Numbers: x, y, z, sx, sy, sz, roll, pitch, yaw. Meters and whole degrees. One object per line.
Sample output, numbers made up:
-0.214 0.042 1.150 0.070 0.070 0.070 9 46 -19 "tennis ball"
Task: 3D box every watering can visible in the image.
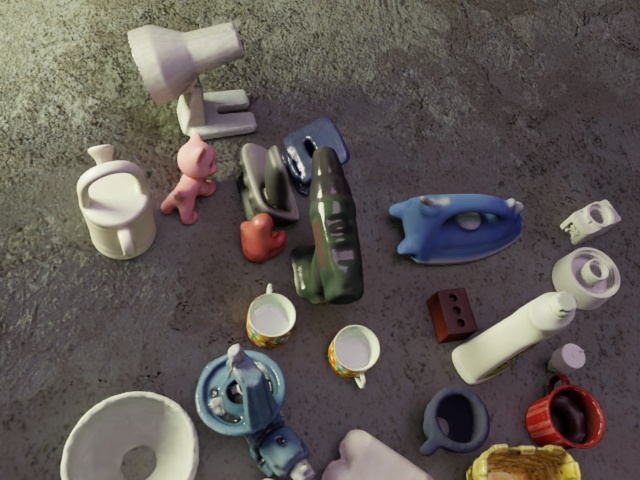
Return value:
-0.308 -0.062 0.853 0.101 0.194 0.172 -38 75 -26 "watering can"

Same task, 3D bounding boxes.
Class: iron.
0.259 -0.039 0.988 0.258 0.141 0.118 -3 63 -13 "iron"

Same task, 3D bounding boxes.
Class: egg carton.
0.081 0.342 0.792 0.150 0.069 0.107 32 61 6 "egg carton"

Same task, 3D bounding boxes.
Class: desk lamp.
-0.210 -0.275 0.975 0.203 0.213 0.118 -12 65 -17 "desk lamp"

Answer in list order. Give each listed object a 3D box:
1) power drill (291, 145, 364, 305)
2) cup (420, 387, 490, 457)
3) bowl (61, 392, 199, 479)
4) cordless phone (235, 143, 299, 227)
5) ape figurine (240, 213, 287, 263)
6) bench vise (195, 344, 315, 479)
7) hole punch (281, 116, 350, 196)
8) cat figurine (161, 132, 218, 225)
0.008 0.003 0.876 0.076 0.208 0.229 -6 64 -14 "power drill"
0.179 0.277 0.832 0.118 0.095 0.091 -35 74 -25 "cup"
-0.243 0.289 0.750 0.167 0.074 0.167 5 62 -9 "bowl"
-0.080 -0.115 0.933 0.094 0.185 0.147 -15 66 -18 "cordless phone"
-0.094 -0.010 0.929 0.077 0.092 0.076 32 61 7 "ape figurine"
-0.071 0.213 0.742 0.207 0.219 0.122 32 61 6 "bench vise"
-0.010 -0.151 1.021 0.101 0.091 0.108 -18 68 -20 "hole punch"
-0.211 -0.108 0.941 0.067 0.117 0.128 23 60 1 "cat figurine"
